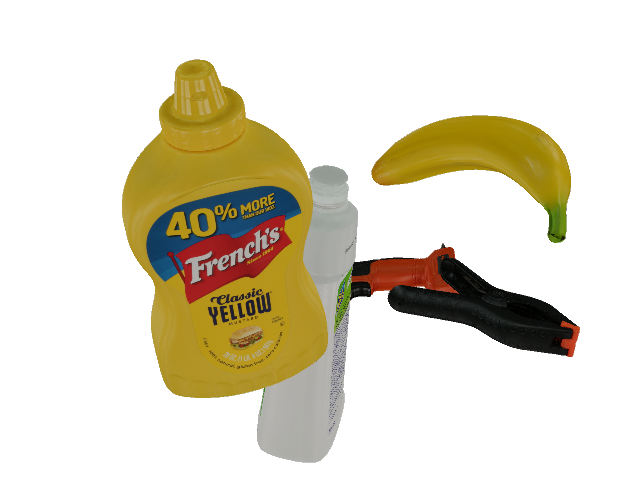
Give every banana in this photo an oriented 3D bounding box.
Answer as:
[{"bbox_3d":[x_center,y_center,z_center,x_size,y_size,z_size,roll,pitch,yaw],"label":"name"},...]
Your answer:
[{"bbox_3d":[0.105,-0.054,0.726,0.037,0.069,0.198,39,-9,-33],"label":"banana"}]

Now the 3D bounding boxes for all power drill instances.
[{"bbox_3d":[0.065,0.057,1.241,0.187,0.057,0.184,1,28,5],"label":"power drill"}]

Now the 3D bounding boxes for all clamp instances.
[{"bbox_3d":[0.160,0.060,0.994,0.172,0.039,0.120,20,31,19],"label":"clamp"}]

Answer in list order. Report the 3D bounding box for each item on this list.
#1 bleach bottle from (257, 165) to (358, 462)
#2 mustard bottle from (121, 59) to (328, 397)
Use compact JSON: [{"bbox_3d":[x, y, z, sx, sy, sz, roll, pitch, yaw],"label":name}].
[{"bbox_3d":[-0.005,0.053,0.841,0.068,0.251,0.102,11,33,6],"label":"bleach bottle"},{"bbox_3d":[-0.050,-0.005,0.550,0.096,0.191,0.058,-13,39,-9],"label":"mustard bottle"}]
